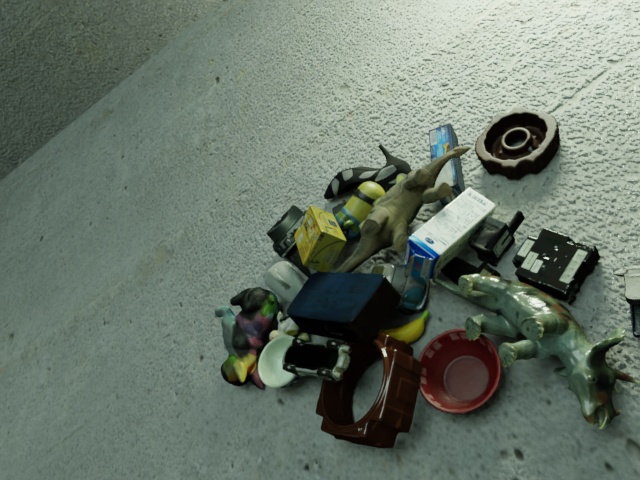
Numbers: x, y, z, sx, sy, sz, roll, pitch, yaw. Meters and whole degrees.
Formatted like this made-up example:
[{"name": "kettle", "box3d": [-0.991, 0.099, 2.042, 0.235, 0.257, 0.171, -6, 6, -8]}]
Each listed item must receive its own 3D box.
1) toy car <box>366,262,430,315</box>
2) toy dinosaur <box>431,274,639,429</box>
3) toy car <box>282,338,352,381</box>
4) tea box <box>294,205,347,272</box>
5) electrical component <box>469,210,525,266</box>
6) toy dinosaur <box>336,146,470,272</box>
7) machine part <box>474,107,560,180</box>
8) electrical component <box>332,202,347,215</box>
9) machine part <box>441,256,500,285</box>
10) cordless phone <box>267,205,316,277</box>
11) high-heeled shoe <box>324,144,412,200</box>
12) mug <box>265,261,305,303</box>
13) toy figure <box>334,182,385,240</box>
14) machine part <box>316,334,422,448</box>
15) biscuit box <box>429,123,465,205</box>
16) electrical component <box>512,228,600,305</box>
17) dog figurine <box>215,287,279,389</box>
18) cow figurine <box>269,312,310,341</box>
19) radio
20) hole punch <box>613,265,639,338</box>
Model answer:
[{"name": "toy car", "box3d": [0.151, 0.093, 1.169, 0.162, 0.102, 0.109, 1, 60, 35]}, {"name": "toy dinosaur", "box3d": [0.373, 0.140, 0.954, 0.405, 0.192, 0.131, -125, 43, -59]}, {"name": "toy car", "box3d": [-0.008, 0.243, 1.096, 0.202, 0.056, 0.073, -9, 54, 50]}, {"name": "tea box", "box3d": [-0.003, -0.004, 1.268, 0.098, 0.068, 0.170, -61, 21, 19]}, {"name": "electrical component", "box3d": [0.366, -0.014, 1.104, 0.048, 0.074, 0.119, 29, 83, 44]}, {"name": "toy dinosaur", "box3d": [0.153, -0.040, 1.202, 0.471, 0.105, 0.198, -45, 6, 11]}, {"name": "machine part", "box3d": [0.443, -0.216, 1.205, 0.179, 0.056, 0.179, -19, 50, 24]}, {"name": "electrical component", "box3d": [0.056, -0.069, 1.411, 0.094, 0.021, 0.063, -28, 47, 19]}, {"name": "machine part", "box3d": [0.302, 0.068, 1.121, 0.139, 0.039, 0.084, 31, 89, 43]}, {"name": "cordless phone", "box3d": [-0.036, 0.008, 1.400, 0.146, 0.088, 0.184, -47, 55, -3]}, {"name": "high-heeled shoe", "box3d": [0.127, -0.136, 1.396, 0.249, 0.086, 0.145, -39, 73, 32]}, {"name": "mug", "box3d": [-0.079, 0.109, 1.332, 0.081, 0.109, 0.107, -46, 57, -6]}, {"name": "toy figure", "box3d": [0.090, -0.064, 1.333, 0.180, 0.089, 0.082, -42, 42, 6]}, {"name": "machine part", "box3d": [0.090, 0.288, 1.045, 0.201, 0.087, 0.201, -18, 48, 52]}, {"name": "biscuit box", "box3d": [0.302, -0.183, 1.281, 0.059, 0.062, 0.203, -17, 51, 28]}, {"name": "electrical component", "box3d": [0.439, 0.045, 1.020, 0.134, 0.058, 0.115, 29, 78, 45]}, {"name": "dog figurine", "box3d": [-0.166, 0.244, 1.295, 0.191, 0.108, 0.219, -34, 49, 17]}, {"name": "cow figurine", "box3d": [-0.046, 0.188, 1.270, 0.167, 0.068, 0.098, -20, 44, 20]}, {"name": "radio", "box3d": [0.042, 0.136, 1.119, 0.230, 0.073, 0.131, -4, 42, 51]}, {"name": "hole punch", "box3d": [0.566, 0.097, 0.881, 0.142, 0.092, 0.116, -10, 25, 35]}]
